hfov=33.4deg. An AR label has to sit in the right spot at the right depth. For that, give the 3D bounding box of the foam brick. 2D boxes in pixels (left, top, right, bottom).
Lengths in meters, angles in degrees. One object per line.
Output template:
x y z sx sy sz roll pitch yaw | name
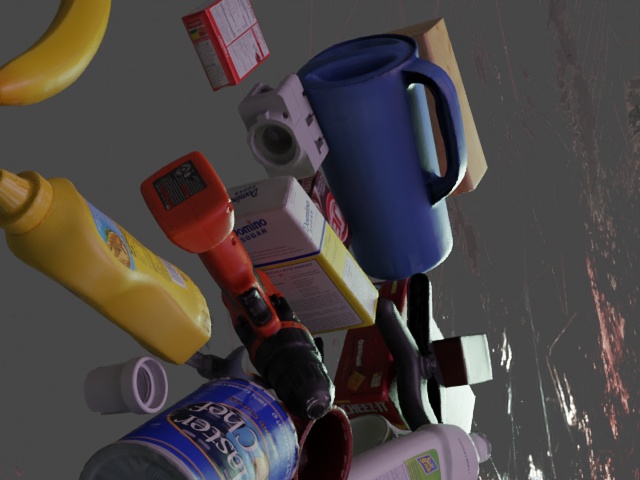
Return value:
0.143 0.129 1.133 0.078 0.053 0.051 3 76 -61 | foam brick

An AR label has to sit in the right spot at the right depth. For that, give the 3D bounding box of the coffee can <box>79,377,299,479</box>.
-0.090 0.167 0.757 0.140 0.103 0.103 -26 103 -64 | coffee can

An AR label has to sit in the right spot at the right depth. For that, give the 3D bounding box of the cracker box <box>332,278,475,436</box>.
0.095 0.172 1.164 0.213 0.072 0.164 58 33 -34 | cracker box

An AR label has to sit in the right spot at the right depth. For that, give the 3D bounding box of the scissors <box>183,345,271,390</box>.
-0.086 0.124 0.877 0.201 0.016 0.096 12 71 -63 | scissors

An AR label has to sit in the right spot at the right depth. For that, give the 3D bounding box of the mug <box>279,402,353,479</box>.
-0.035 0.167 0.860 0.117 0.082 0.093 57 48 -47 | mug

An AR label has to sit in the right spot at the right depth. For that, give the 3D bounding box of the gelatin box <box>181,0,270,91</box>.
-0.085 -0.188 0.987 0.073 0.030 0.089 67 28 -20 | gelatin box

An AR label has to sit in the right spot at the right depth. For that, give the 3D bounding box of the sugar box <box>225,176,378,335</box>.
-0.026 0.018 0.954 0.176 0.093 0.048 56 34 -40 | sugar box

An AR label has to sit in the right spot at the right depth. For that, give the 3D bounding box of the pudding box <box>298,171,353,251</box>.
-0.007 0.001 1.059 0.090 0.039 0.113 59 32 -36 | pudding box

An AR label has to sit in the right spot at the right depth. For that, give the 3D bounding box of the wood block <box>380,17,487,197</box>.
0.134 -0.162 1.349 0.090 0.091 0.206 -49 124 -58 | wood block

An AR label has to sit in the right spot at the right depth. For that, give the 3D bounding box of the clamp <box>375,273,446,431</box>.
0.090 0.121 1.053 0.120 0.039 0.171 -6 84 -56 | clamp

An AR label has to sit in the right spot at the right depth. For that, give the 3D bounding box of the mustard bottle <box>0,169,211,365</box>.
-0.153 0.010 0.716 0.191 0.058 0.096 46 3 -47 | mustard bottle

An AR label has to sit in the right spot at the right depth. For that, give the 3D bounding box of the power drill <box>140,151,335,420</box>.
-0.061 0.036 0.824 0.185 0.057 0.187 50 -11 53 | power drill

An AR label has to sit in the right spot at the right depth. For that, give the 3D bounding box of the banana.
-0.187 -0.157 0.768 0.069 0.037 0.197 34 47 -33 | banana

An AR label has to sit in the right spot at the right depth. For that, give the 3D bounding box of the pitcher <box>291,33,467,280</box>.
0.071 -0.082 1.110 0.149 0.145 0.243 -116 -173 -62 | pitcher

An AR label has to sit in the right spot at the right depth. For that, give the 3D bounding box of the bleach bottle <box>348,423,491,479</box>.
0.065 0.237 0.969 0.250 0.068 0.102 -17 96 -38 | bleach bottle
